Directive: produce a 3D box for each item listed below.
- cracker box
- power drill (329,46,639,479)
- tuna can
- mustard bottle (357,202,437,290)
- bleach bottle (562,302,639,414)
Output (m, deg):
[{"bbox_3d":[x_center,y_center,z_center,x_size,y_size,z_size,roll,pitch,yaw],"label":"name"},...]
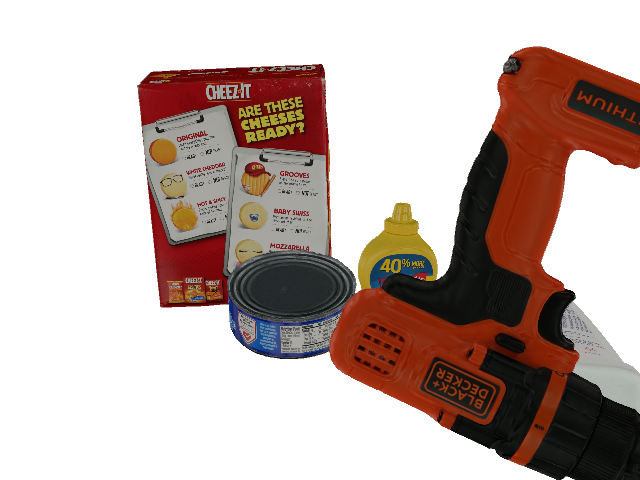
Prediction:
[{"bbox_3d":[-0.072,-0.049,0.981,0.164,0.214,0.072,-2,21,1],"label":"cracker box"},{"bbox_3d":[0.118,0.017,0.506,0.184,0.188,0.057,24,7,5],"label":"power drill"},{"bbox_3d":[-0.019,0.042,0.713,0.086,0.034,0.086,0,30,0],"label":"tuna can"},{"bbox_3d":[0.092,0.049,1.287,0.096,0.192,0.058,0,14,-13],"label":"mustard bottle"},{"bbox_3d":[0.179,0.072,0.883,0.102,0.068,0.251,7,22,-5],"label":"bleach bottle"}]
